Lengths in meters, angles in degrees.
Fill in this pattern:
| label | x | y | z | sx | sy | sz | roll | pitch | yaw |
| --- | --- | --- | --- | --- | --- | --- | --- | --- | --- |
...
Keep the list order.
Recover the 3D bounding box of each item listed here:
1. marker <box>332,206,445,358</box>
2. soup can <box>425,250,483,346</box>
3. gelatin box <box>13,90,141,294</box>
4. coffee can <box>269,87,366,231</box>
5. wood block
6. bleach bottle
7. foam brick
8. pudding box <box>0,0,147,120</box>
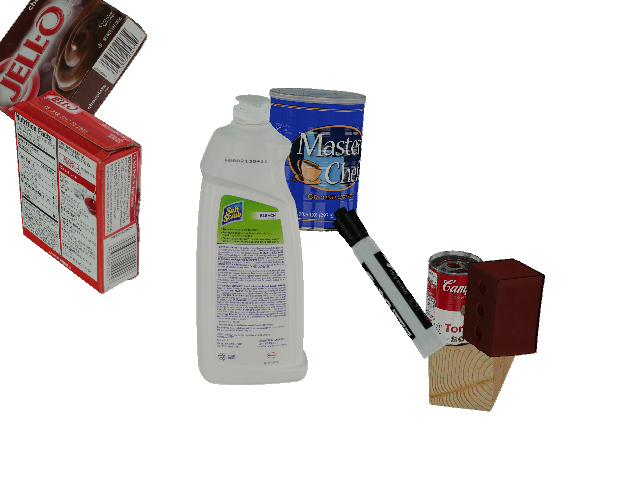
| label | x | y | z | sx | sy | sz | roll | pitch | yaw |
| --- | --- | --- | --- | --- | --- | --- | --- | --- | --- |
| marker | 0.046 | 0.028 | 0.748 | 0.020 | 0.121 | 0.020 | -33 | -10 | -7 |
| soup can | 0.166 | 0.073 | 1.335 | 0.068 | 0.102 | 0.068 | 1 | 23 | -1 |
| gelatin box | -0.131 | -0.027 | 0.580 | 0.073 | 0.089 | 0.030 | 31 | 41 | 30 |
| coffee can | -0.007 | -0.089 | 1.143 | 0.103 | 0.140 | 0.103 | 4 | 12 | -1 |
| wood block | 0.225 | 0.160 | 1.549 | 0.091 | 0.090 | 0.205 | 4 | 18 | 19 |
| bleach bottle | -0.056 | 0.000 | 0.925 | 0.102 | 0.251 | 0.068 | -1 | 21 | -13 |
| foam brick | 0.167 | 0.061 | 0.980 | 0.051 | 0.078 | 0.053 | -5 | 19 | -23 |
| pudding box | -0.197 | -0.135 | 0.802 | 0.090 | 0.113 | 0.039 | 35 | -3 | 26 |
